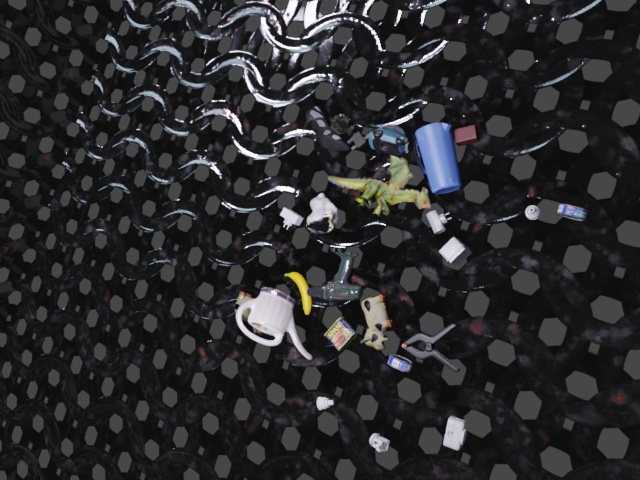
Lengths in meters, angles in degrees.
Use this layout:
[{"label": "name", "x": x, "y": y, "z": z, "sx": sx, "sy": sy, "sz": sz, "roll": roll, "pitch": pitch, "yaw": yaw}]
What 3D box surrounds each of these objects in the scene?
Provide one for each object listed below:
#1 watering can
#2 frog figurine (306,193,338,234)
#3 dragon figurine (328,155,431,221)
[{"label": "watering can", "x": -0.159, "y": 0.322, "z": 2.042, "sx": 0.346, "sy": 0.102, "sz": 0.229, "roll": 26, "pitch": 61, "yaw": -10}, {"label": "frog figurine", "x": 0.006, "y": -0.104, "z": 2.075, "sx": 0.135, "sy": 0.121, "sz": 0.163, "roll": -42, "pitch": 30, "yaw": 24}, {"label": "dragon figurine", "x": 0.243, "y": -0.221, "z": 1.979, "sx": 0.415, "sy": 0.120, "sz": 0.244, "roll": 38, "pitch": 82, "yaw": 25}]
